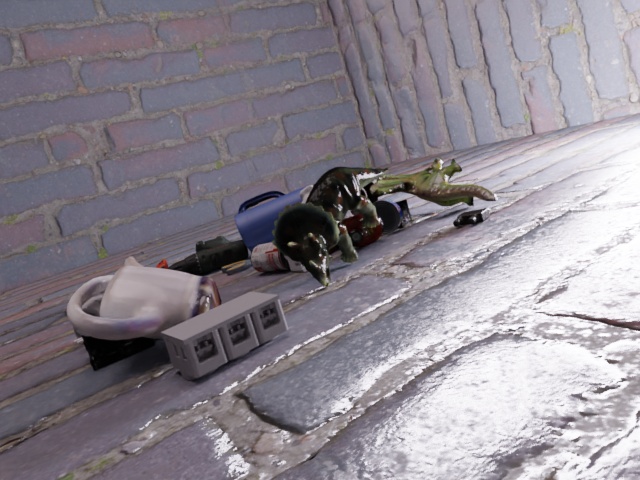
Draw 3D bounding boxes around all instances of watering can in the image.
[{"bbox_3d":[-0.277,0.089,0.868,0.224,0.103,0.351,9,12,-7],"label":"watering can"}]

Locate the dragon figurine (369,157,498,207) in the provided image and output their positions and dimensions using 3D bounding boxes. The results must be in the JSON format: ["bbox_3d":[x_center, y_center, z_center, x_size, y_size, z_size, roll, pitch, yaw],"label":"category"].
[{"bbox_3d":[0.249,-0.126,1.304,0.243,0.121,0.414,-11,13,-6],"label":"dragon figurine"}]

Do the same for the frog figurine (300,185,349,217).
[{"bbox_3d":[0.004,-0.068,1.356,0.137,0.158,0.124,-14,10,15],"label":"frog figurine"}]
